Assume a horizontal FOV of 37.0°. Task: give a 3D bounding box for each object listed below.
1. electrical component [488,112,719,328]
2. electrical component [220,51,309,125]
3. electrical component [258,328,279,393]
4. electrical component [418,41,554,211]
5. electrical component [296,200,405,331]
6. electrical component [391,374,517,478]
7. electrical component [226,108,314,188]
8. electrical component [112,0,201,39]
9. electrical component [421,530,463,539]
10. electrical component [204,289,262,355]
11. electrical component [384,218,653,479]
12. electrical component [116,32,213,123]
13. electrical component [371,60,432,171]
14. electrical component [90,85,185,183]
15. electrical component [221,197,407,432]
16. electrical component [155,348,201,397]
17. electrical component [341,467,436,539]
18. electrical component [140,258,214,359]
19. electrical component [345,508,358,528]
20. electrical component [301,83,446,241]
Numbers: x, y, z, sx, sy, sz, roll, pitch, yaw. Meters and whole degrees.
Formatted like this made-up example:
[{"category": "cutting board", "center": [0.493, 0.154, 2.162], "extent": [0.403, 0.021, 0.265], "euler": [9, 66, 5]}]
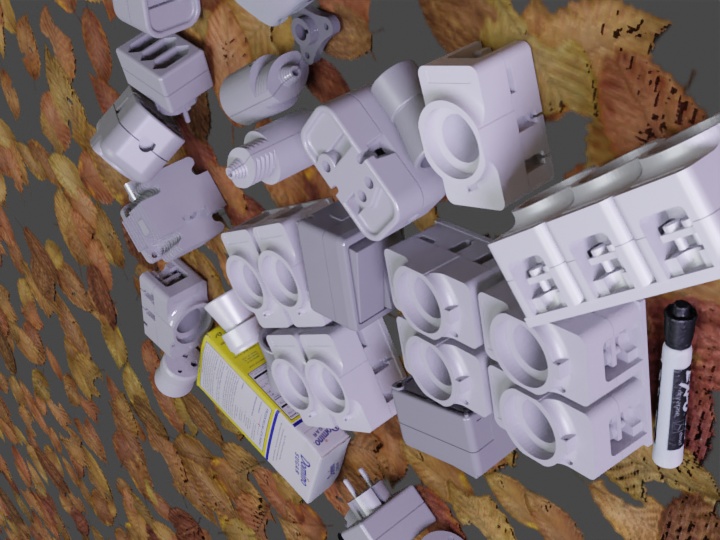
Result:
[{"category": "electrical component", "center": [0.149, -0.029, 0.562], "extent": [0.150, 0.089, 0.061], "euler": [-23, 97, 57]}, {"category": "electrical component", "center": [-0.069, -0.139, 0.812], "extent": [0.081, 0.043, 0.043], "euler": [-10, 107, 56]}, {"category": "electrical component", "center": [-0.069, 0.083, 0.993], "extent": [0.044, 0.044, 0.065], "euler": [36, 145, 32]}, {"category": "electrical component", "center": [0.074, -0.086, 0.649], "extent": [0.050, 0.056, 0.089], "euler": [13, 125, 49]}, {"category": "electrical component", "center": [0.000, 0.000, 0.812], "extent": [0.061, 0.062, 0.096], "euler": [24, 134, 42]}, {"category": "electrical component", "center": [0.071, 0.106, 0.800], "extent": [0.096, 0.062, 0.061], "euler": [16, 128, 47]}, {"category": "electrical component", "center": [-0.067, -0.088, 0.815], "extent": [0.043, 0.081, 0.043], "euler": [34, 139, 35]}, {"category": "electrical component", "center": [-0.169, -0.241, 0.857], "extent": [0.059, 0.054, 0.095], "euler": [32, 138, 36]}, {"category": "electrical component", "center": [0.101, 0.276, 0.904], "extent": [0.138, 0.052, 0.073], "euler": [46, 145, 20]}, {"category": "electrical component", "center": [-0.115, 0.047, 1.022], "extent": [0.055, 0.045, 0.045], "euler": [59, 148, 0]}, {"category": "electrical component", "center": [0.096, 0.048, 0.704], "extent": [0.186, 0.060, 0.105], "euler": [26, 135, 49]}, {"category": "electrical component", "center": [-0.162, -0.159, 0.921], "extent": [0.066, 0.047, 0.076], "euler": [36, 154, 32]}, {"category": "electrical component", "center": [0.037, -0.103, 0.700], "extent": [0.065, 0.044, 0.044], "euler": [57, 148, 13]}, {"category": "electrical component", "center": [-0.198, -0.117, 0.949], "extent": [0.054, 0.059, 0.095], "euler": [39, -174, -27]}, {"category": "electrical component", "center": [-0.039, 0.041, 0.900], "extent": [0.105, 0.060, 0.186], "euler": [-6, 111, 55]}, {"category": "electrical component", "center": [-0.200, 0.110, 1.187], "extent": [0.045, 0.045, 0.055], "euler": [52, 147, 12]}, {"category": "electrical component", "center": [0.015, 0.213, 0.958], "extent": [0.076, 0.066, 0.047], "euler": [55, 147, 7]}, {"category": "electrical component", "center": [-0.189, 0.042, 1.112], "extent": [0.056, 0.050, 0.089], "euler": [38, 142, 31]}, {"category": "electrical component", "center": [0.012, 0.243, 1.012], "extent": [0.046, 0.040, 0.040], "euler": [39, 143, 39]}, {"category": "electrical component", "center": [0.013, -0.076, 0.736], "extent": [0.095, 0.059, 0.054], "euler": [55, 147, 7]}]
